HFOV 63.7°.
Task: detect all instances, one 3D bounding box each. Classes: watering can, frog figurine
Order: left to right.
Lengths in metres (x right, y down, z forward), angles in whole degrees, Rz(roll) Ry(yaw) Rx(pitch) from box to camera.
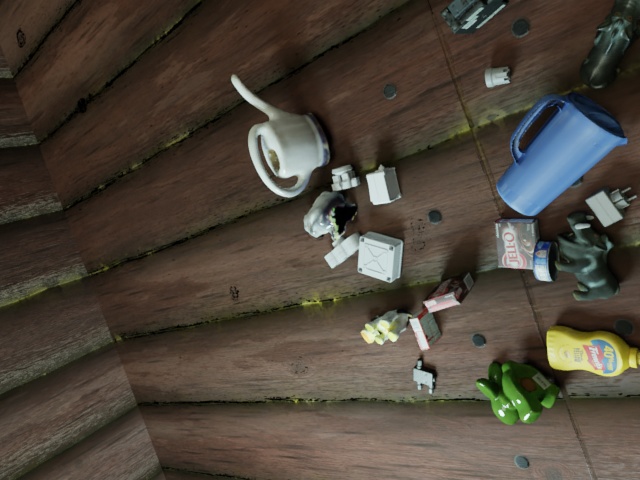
[{"bbox_3d":[-0.098,-0.291,1.378,0.103,0.226,0.347,-13,96,58],"label":"watering can"},{"bbox_3d":[0.004,-0.072,1.438,0.160,0.121,0.138,9,78,45],"label":"frog figurine"}]
